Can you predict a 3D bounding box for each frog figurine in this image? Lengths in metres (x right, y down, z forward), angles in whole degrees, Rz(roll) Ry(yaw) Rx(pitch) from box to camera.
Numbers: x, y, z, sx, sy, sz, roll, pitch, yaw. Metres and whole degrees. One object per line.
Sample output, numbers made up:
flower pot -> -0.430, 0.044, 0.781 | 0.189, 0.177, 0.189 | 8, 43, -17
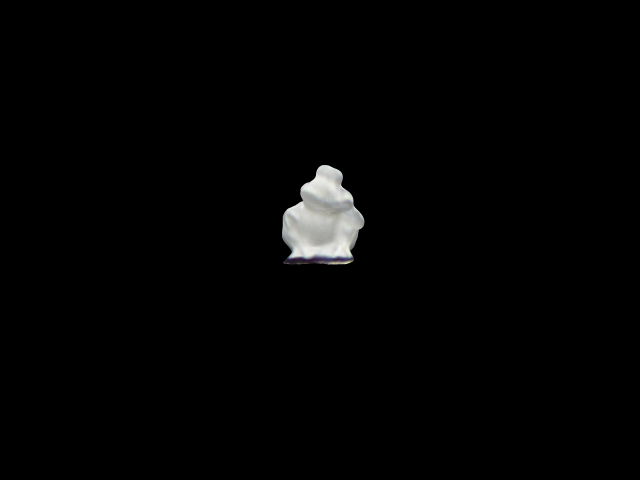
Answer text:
frog figurine -> 0.003, -0.043, 0.850 | 0.137, 0.159, 0.123 | 2, 4, 28
